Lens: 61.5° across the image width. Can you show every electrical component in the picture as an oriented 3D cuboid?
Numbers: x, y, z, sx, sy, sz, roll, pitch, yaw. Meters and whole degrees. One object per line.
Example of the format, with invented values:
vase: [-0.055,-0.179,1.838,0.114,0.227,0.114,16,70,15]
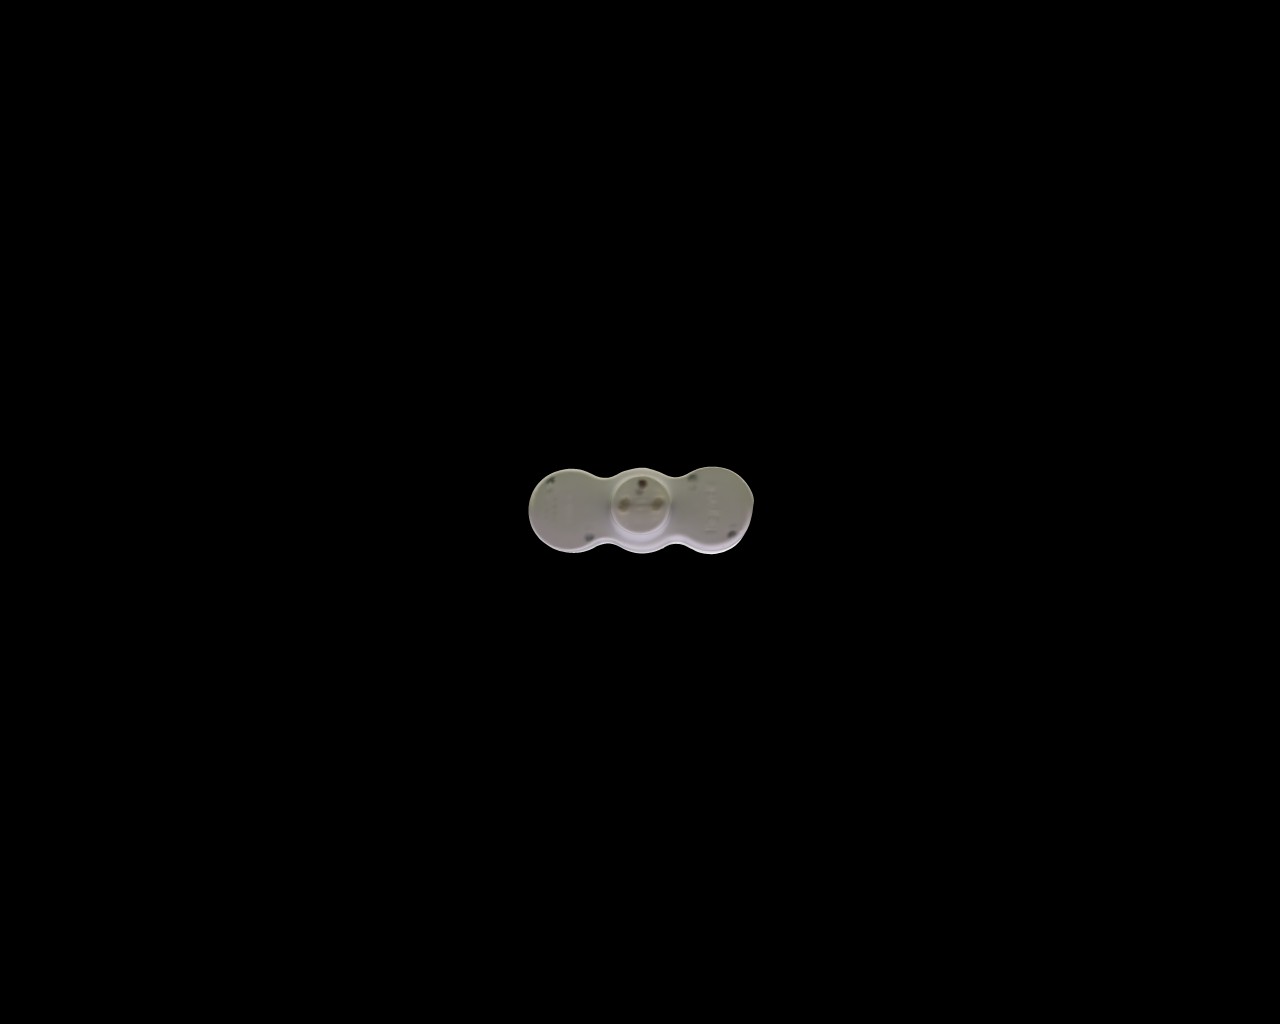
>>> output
electrical component: [0.001,-0.003,0.650,0.138,0.052,0.073,0,-7,0]
